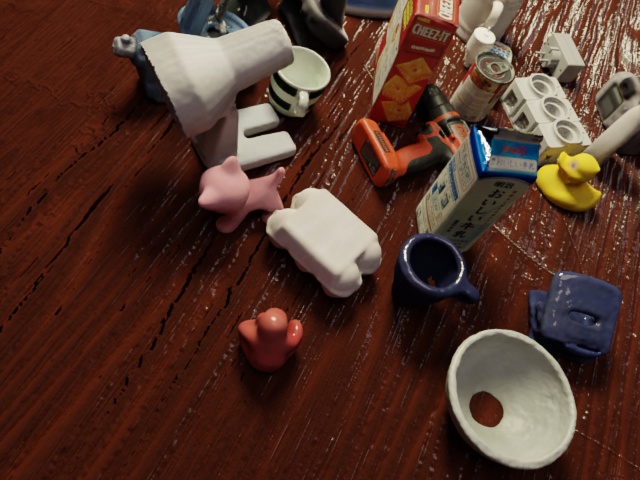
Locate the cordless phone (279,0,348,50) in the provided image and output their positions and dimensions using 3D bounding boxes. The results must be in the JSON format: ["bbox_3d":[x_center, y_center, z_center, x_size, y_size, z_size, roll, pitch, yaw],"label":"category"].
[{"bbox_3d":[0.005,-0.415,0.922,0.094,0.185,0.147,-19,68,-24],"label":"cordless phone"}]

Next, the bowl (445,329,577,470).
[{"bbox_3d":[0.222,0.200,0.708,0.168,0.074,0.167,7,60,-12],"label":"bowl"}]

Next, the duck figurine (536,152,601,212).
[{"bbox_3d":[0.414,-0.100,0.923,0.104,0.086,0.078,37,59,6],"label":"duck figurine"}]

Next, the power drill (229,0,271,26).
[{"bbox_3d":[-0.111,-0.428,0.881,0.075,0.208,0.230,31,58,3],"label":"power drill"}]

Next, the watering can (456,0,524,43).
[{"bbox_3d":[0.323,-0.458,1.031,0.101,0.194,0.173,1,62,-15],"label":"watering can"}]

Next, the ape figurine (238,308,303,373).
[{"bbox_3d":[-0.057,0.109,0.668,0.078,0.092,0.076,19,58,-5],"label":"ape figurine"}]

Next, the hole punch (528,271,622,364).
[{"bbox_3d":[0.352,0.108,0.787,0.109,0.091,0.101,16,59,-7],"label":"hole punch"}]

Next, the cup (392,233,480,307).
[{"bbox_3d":[0.144,0.057,0.753,0.117,0.095,0.092,35,58,5],"label":"cup"}]

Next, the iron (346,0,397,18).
[{"bbox_3d":[0.149,-0.492,1.031,0.259,0.141,0.118,-22,70,-25],"label":"iron"}]

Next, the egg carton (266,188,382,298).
[{"bbox_3d":[0.007,0.003,0.759,0.150,0.069,0.107,41,59,9],"label":"egg carton"}]

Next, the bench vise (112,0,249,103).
[{"bbox_3d":[-0.166,-0.282,0.778,0.208,0.219,0.121,-33,74,-28],"label":"bench vise"}]

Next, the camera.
[{"bbox_3d":[0.600,-0.238,1.044,0.137,0.100,0.143,3,61,-14],"label":"camera"}]

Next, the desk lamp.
[{"bbox_3d":[-0.122,-0.184,0.741,0.204,0.213,0.118,-21,69,-25],"label":"desk lamp"}]

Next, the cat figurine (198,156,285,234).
[{"bbox_3d":[-0.102,-0.065,0.736,0.128,0.117,0.067,-16,67,-23],"label":"cat figurine"}]

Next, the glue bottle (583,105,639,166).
[{"bbox_3d":[0.507,-0.186,0.946,0.078,0.173,0.037,-31,74,-28],"label":"glue bottle"}]
